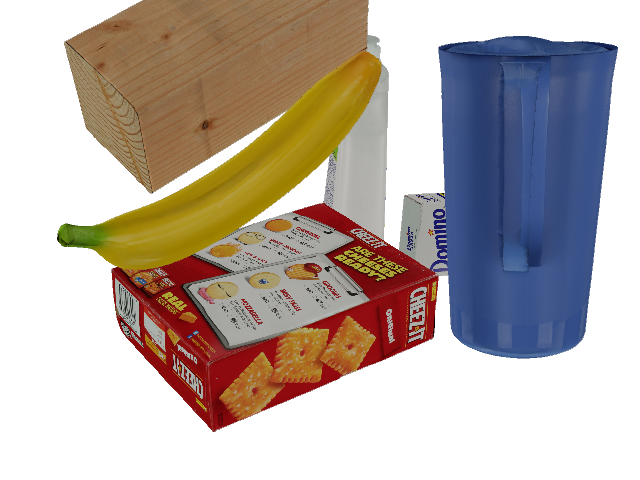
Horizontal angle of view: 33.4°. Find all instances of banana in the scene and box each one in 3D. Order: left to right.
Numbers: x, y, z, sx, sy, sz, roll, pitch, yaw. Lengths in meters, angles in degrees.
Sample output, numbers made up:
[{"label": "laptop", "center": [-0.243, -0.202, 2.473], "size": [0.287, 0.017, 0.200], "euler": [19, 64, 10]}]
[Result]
[{"label": "banana", "center": [-0.047, -0.034, 0.596], "size": [0.198, 0.037, 0.069], "euler": [-32, -16, -3]}]

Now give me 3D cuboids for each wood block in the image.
[{"label": "wood block", "center": [-0.070, -0.138, 0.786], "size": [0.205, 0.090, 0.091], "euler": [-34, -30, -23]}]

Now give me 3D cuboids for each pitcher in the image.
[{"label": "pitcher", "center": [0.155, -0.034, 0.827], "size": [0.149, 0.243, 0.145], "euler": [-11, 18, -32]}]

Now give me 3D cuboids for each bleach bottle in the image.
[{"label": "bleach bottle", "center": [0.038, -0.082, 1.094], "size": [0.068, 0.251, 0.102], "euler": [-1, 28, -9]}]

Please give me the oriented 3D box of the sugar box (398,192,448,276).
[{"label": "sugar box", "center": [0.179, -0.010, 1.253], "size": [0.176, 0.093, 0.048], "euler": [-6, 21, -26]}]

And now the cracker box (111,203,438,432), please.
[{"label": "cracker box", "center": [-0.038, 0.054, 0.869], "size": [0.213, 0.072, 0.164], "euler": [-18, 33, -30]}]
